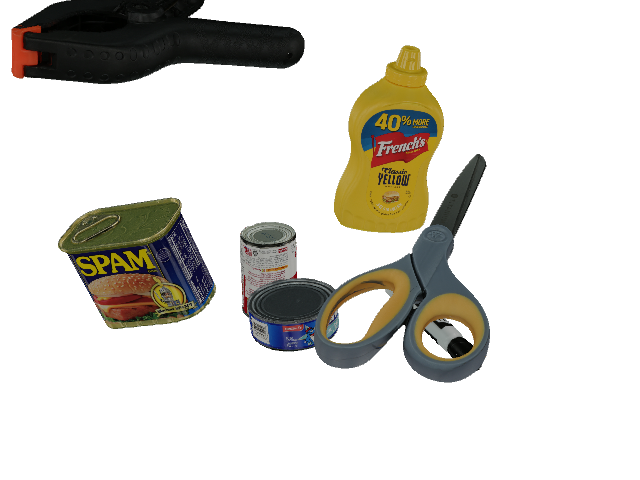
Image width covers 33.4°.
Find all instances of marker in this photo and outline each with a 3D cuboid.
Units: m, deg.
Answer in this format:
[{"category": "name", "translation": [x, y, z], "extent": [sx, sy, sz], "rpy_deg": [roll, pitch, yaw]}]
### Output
[{"category": "marker", "translation": [0.085, 0.062, 0.801], "extent": [0.020, 0.020, 0.121], "rpy_deg": [0, 26, -28]}]

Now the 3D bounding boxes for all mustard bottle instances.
[{"category": "mustard bottle", "translation": [0.074, -0.103, 1.082], "extent": [0.096, 0.192, 0.058], "rpy_deg": [3, 27, -13]}]

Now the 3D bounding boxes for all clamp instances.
[{"category": "clamp", "translation": [-0.108, -0.130, 0.645], "extent": [0.171, 0.039, 0.120], "rpy_deg": [-9, 30, -30]}]

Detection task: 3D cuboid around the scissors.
[{"category": "scissors", "translation": [0.075, 0.013, 0.581], "extent": [0.096, 0.016, 0.201], "rpy_deg": [24, 45, 29]}]

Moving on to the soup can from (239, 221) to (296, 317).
[{"category": "soup can", "translation": [-0.062, 0.037, 1.275], "extent": [0.068, 0.102, 0.068], "rpy_deg": [0, 25, 0]}]

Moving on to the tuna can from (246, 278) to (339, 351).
[{"category": "tuna can", "translation": [-0.025, 0.070, 1.006], "extent": [0.086, 0.034, 0.086], "rpy_deg": [-4, 25, 2]}]

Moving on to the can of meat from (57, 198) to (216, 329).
[{"category": "can of meat", "translation": [-0.143, 0.020, 0.846], "extent": [0.102, 0.084, 0.057], "rpy_deg": [-7, 33, 25]}]
